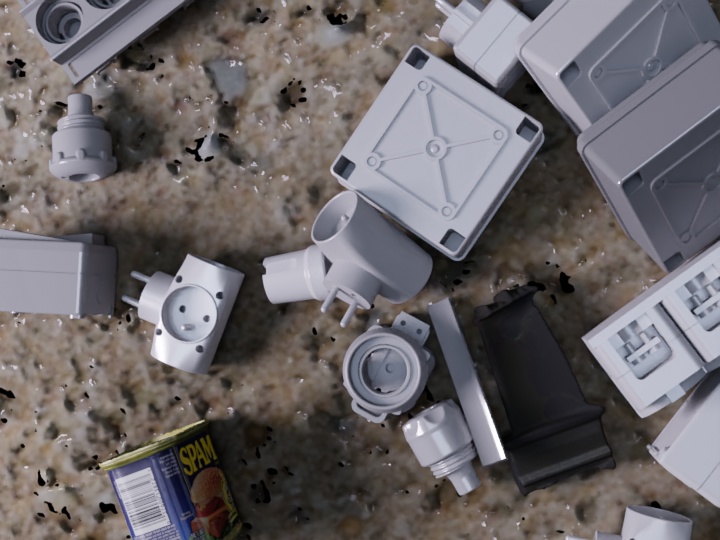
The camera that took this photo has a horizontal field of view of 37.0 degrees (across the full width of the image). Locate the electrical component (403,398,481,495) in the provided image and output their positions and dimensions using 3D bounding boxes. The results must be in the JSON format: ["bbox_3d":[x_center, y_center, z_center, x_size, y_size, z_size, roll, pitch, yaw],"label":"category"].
[{"bbox_3d":[0.061,0.124,0.740,0.043,0.043,0.062,-31,86,6],"label":"electrical component"}]

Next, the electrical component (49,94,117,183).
[{"bbox_3d":[-0.204,-0.097,0.789,0.048,0.048,0.062,-7,80,8],"label":"electrical component"}]

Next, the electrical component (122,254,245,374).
[{"bbox_3d":[-0.133,0.025,0.773,0.079,0.044,0.077,21,91,9],"label":"electrical component"}]

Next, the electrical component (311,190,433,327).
[{"bbox_3d":[0.000,0.000,0.731,0.077,0.044,0.079,39,72,-29],"label":"electrical component"}]

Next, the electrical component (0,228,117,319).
[{"bbox_3d":[-0.232,0.002,0.780,0.096,0.062,0.061,3,88,9],"label":"electrical component"}]

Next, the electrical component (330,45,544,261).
[{"bbox_3d":[0.054,-0.080,0.742,0.109,0.056,0.108,35,93,8],"label":"electrical component"}]

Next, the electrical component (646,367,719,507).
[{"bbox_3d":[0.244,0.102,0.704,0.061,0.062,0.096,37,93,8],"label":"electrical component"}]

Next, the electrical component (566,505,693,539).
[{"bbox_3d":[0.176,0.197,0.720,0.079,0.043,0.077,10,89,9],"label":"electrical component"}]

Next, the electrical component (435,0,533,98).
[{"bbox_3d":[0.081,-0.162,0.737,0.077,0.066,0.047,41,94,8],"label":"electrical component"}]

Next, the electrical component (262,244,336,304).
[{"bbox_3d":[-0.042,0.004,0.763,0.046,0.040,0.040,-10,86,14],"label":"electrical component"}]

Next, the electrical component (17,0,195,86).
[{"bbox_3d":[-0.174,-0.198,0.778,0.121,0.063,0.078,-36,83,6],"label":"electrical component"}]

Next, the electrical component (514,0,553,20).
[{"bbox_3d":[0.125,-0.195,0.745,0.078,0.040,0.040,36,93,9],"label":"electrical component"}]

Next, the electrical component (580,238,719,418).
[{"bbox_3d":[0.224,0.026,0.696,0.150,0.089,0.061,-37,83,6],"label":"electrical component"}]

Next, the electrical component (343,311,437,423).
[{"bbox_3d":[0.020,0.068,0.742,0.058,0.057,0.078,28,92,9],"label":"electrical component"}]

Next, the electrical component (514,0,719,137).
[{"bbox_3d":[0.173,-0.141,0.698,0.109,0.109,0.056,-45,42,5],"label":"electrical component"}]

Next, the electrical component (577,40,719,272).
[{"bbox_3d":[0.210,-0.071,0.689,0.109,0.108,0.056,-37,45,6],"label":"electrical component"}]
